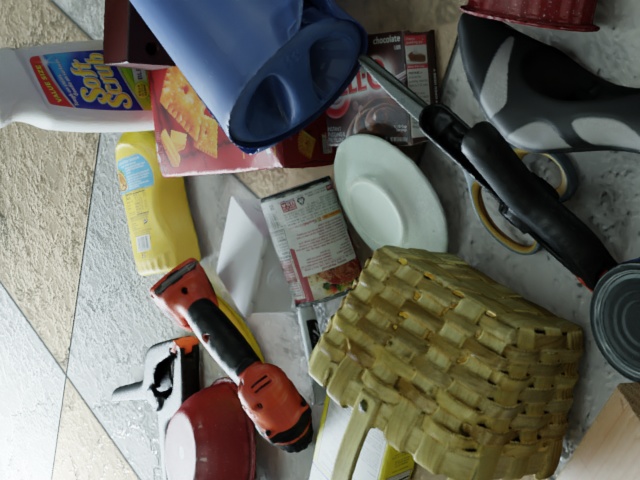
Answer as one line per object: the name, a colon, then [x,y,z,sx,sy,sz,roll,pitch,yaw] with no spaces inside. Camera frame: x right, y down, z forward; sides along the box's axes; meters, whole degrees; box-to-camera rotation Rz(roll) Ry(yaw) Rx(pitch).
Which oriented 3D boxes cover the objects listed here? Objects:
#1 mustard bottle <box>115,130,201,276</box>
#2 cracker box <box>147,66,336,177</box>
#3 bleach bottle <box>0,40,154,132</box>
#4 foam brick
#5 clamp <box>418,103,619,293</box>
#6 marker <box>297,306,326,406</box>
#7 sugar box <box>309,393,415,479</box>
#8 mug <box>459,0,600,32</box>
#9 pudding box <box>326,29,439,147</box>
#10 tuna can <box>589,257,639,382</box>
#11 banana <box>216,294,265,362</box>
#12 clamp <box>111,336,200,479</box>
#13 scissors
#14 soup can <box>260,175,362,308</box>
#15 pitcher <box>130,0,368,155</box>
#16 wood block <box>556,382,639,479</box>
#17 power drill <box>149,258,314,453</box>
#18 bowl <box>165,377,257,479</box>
mustard bottle: [-0.185,-0.060,1.175,0.096,0.058,0.191,-10,92,55]
cracker box: [-0.083,-0.145,1.008,0.214,0.071,0.164,1,99,52]
bleach bottle: [-0.244,-0.147,1.067,0.068,0.250,0.102,-11,91,53]
foam brick: [-0.169,-0.201,1.005,0.051,0.052,0.078,9,99,51]
clamp: [0.134,-0.032,0.724,0.039,0.171,0.120,-42,25,8]
marker: [-0.007,0.095,1.005,0.020,0.020,0.121,-35,61,51]
sugar box: [0.038,0.205,0.975,0.093,0.048,0.176,39,132,40]
mug: [0.132,-0.185,0.692,0.093,0.117,0.081,-109,25,-71]
pudding box: [0.048,-0.123,0.873,0.114,0.039,0.090,5,104,52]
tuna can: [0.221,0.052,0.704,0.086,0.033,0.086,19,114,48]
banana: [-0.111,0.095,1.142,0.198,0.037,0.070,48,134,33]
clamp: [-0.180,0.195,1.259,0.165,0.036,0.210,57,137,24]
scissors: [0.113,-0.081,0.786,0.096,0.016,0.202,-39,83,41]
soup can: [-0.006,0.001,0.944,0.069,0.068,0.102,-14,96,53]
pitcher: [-0.087,-0.193,0.860,0.149,0.144,0.243,-44,70,12]
wood block: [0.204,0.196,0.702,0.091,0.090,0.206,-112,34,-45]
power drill: [-0.077,0.115,1.022,0.188,0.057,0.184,46,168,24]
bowl: [-0.126,0.229,1.151,0.162,0.055,0.162,-12,77,60]
